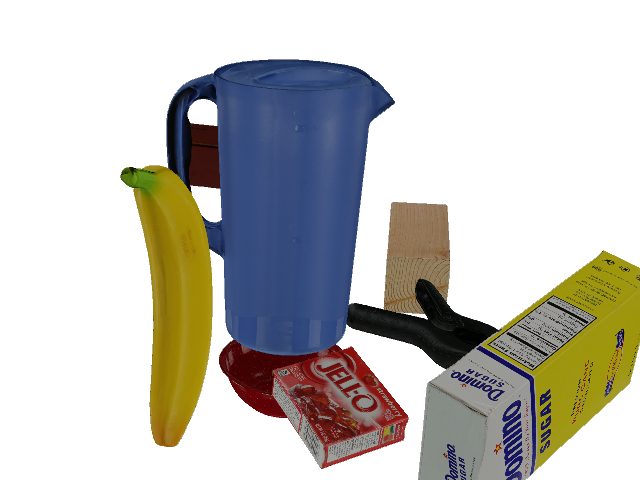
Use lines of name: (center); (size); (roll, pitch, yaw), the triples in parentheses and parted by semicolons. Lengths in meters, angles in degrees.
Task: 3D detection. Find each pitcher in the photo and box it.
pitcher: (-0.037, -0.030, 0.915); (0.149, 0.243, 0.144); (20, 25, 40)

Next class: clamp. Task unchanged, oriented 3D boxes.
clamp: (0.121, 0.084, 1.027); (0.172, 0.039, 0.120); (25, 36, 30)

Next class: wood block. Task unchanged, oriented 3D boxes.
wood block: (0.145, 0.023, 1.599); (0.091, 0.090, 0.206); (4, 25, 4)

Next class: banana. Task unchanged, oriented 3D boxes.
banana: (-0.093, 0.032, 0.654); (0.037, 0.198, 0.069); (13, 33, 28)

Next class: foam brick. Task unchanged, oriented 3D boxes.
foam brick: (-0.113, -0.091, 1.166); (0.078, 0.051, 0.053); (6, 30, -6)

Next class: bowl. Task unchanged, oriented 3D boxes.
bowl: (-0.044, 0.170, 1.311); (0.162, 0.055, 0.162); (3, 24, -2)

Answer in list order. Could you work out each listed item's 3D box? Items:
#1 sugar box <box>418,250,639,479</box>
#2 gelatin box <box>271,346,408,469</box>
sugar box: (0.130, 0.085, 0.630); (0.048, 0.093, 0.175); (27, 43, 33)
gelatin box: (0.013, 0.126, 0.820); (0.073, 0.030, 0.089); (-14, 40, -25)
